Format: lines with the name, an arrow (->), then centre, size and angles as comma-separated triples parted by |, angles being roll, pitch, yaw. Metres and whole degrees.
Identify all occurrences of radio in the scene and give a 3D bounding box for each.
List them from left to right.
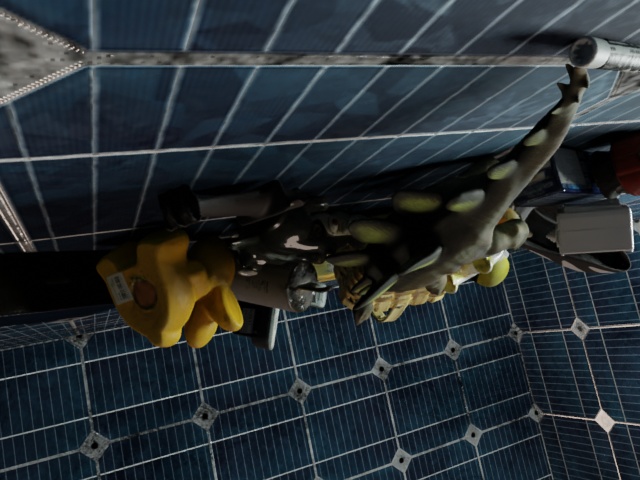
radio -> -0.358, 0.063, 0.658 | 0.131, 0.073, 0.229 | -16, 169, 36

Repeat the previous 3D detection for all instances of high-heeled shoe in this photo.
high-heeled shoe -> 0.327, -0.014, 0.738 | 0.248, 0.086, 0.145 | 23, -176, -45

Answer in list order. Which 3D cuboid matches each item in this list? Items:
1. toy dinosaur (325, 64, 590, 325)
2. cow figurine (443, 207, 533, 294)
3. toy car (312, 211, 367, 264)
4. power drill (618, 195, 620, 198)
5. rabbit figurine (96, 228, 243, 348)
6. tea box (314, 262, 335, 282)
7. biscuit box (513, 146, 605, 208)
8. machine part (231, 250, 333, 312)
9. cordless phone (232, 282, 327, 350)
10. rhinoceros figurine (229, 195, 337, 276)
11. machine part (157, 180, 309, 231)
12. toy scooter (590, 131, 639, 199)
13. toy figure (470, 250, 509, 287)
toy dinosaur -> 0.127, -0.010, 0.565 | 0.198, 0.105, 0.471 | -19, 157, -35
cow figurine -> 0.219, 0.002, 0.701 | 0.098, 0.068, 0.167 | -25, 166, -30
toy car -> -0.002, -0.002, 0.782 | 0.073, 0.056, 0.202 | 1, 166, -29
power drill -> 0.356, -0.044, 0.924 | 0.232, 0.086, 0.207 | -7, 175, -19
rabbit figurine -> -0.159, 0.051, 0.675 | 0.122, 0.162, 0.173 | -29, -177, 26
tea box -> 0.005, 0.047, 1.095 | 0.098, 0.068, 0.169 | -10, 173, -15
biscuit box -> 0.312, -0.078, 0.685 | 0.202, 0.059, 0.063 | -3, 167, -45
machine part -> -0.093, 0.056, 0.788 | 0.244, 0.079, 0.079 | 8, -176, 33
cordless phone -> -0.058, 0.126, 0.966 | 0.089, 0.146, 0.184 | -4, 164, 40
rhinoceros figurine -> -0.054, 0.002, 0.665 | 0.112, 0.073, 0.190 | -10, 172, -25
machine part -> -0.081, -0.033, 0.509 | 0.139, 0.039, 0.084 | -7, 180, -44
toy scooter -> 0.414, -0.098, 0.643 | 0.135, 0.075, 0.184 | -18, 173, 41
toy figure -> 0.288, 0.027, 1.066 | 0.180, 0.089, 0.082 | 23, -139, 36
